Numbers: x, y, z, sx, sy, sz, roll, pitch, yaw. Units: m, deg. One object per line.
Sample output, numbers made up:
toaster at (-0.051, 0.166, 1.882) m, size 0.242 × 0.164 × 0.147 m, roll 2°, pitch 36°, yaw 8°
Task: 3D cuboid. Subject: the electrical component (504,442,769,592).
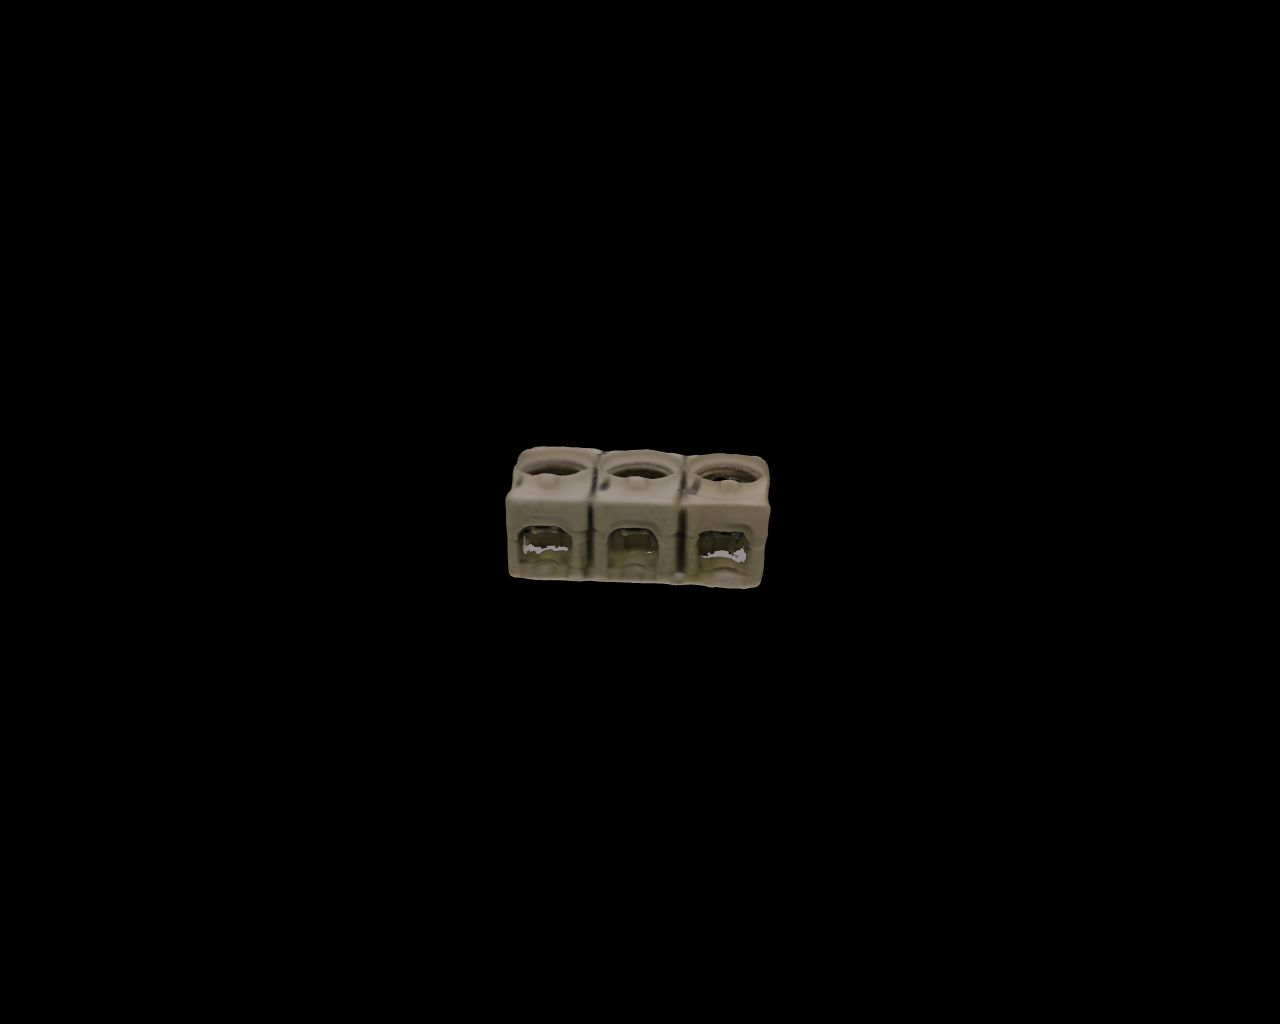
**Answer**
electrical component at (0.001, -0.003, 0.650) m, size 0.150 × 0.061 × 0.090 m, roll 2°, pitch 24°, yaw 5°
